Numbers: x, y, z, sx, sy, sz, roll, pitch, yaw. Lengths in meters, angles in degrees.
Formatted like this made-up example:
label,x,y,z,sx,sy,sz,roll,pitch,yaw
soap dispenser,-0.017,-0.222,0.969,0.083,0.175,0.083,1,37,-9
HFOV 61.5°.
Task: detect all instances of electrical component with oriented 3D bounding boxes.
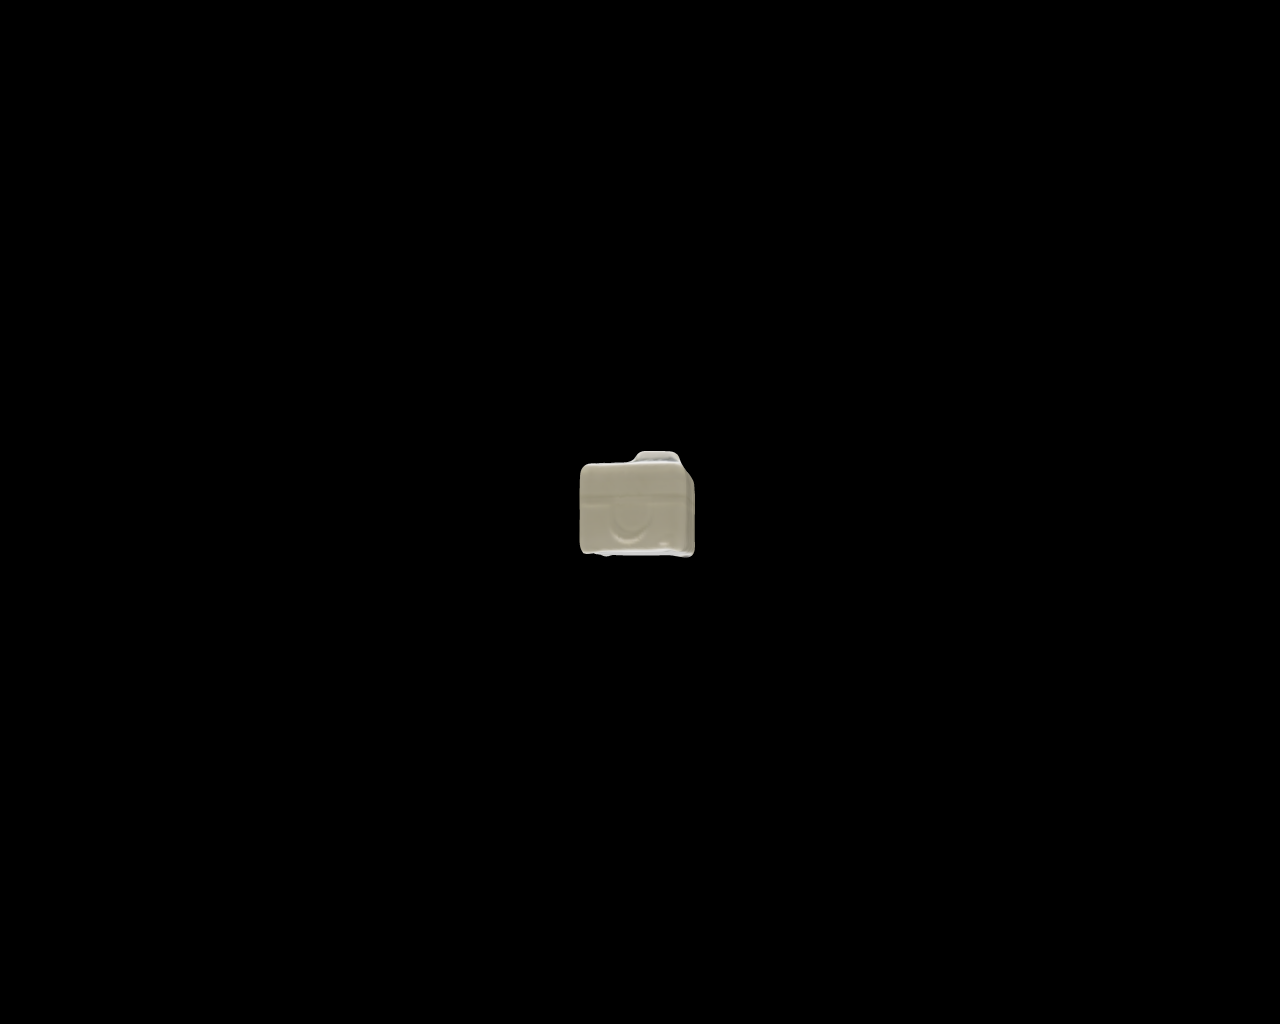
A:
label,x,y,z,sx,sy,sz,roll,pitch,yaw
electrical component,0.001,-0.003,0.650,0.062,0.061,0.096,-1,-4,7
